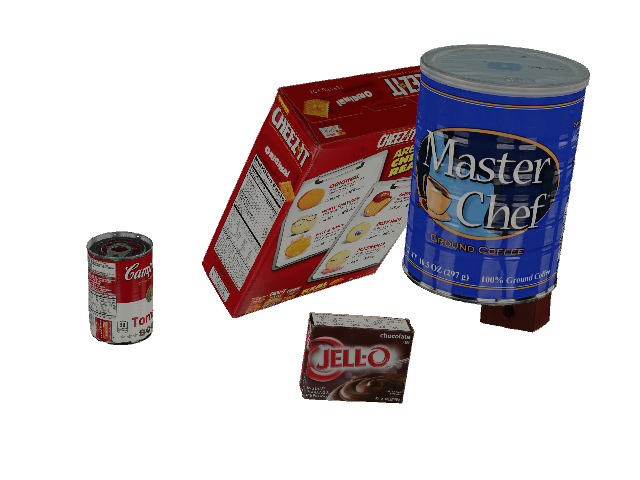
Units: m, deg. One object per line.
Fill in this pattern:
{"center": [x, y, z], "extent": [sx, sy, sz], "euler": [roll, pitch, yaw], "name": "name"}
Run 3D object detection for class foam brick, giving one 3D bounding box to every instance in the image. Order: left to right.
{"center": [0.181, 0.039, 0.977], "extent": [0.053, 0.078, 0.051], "euler": [9, 15, 27], "name": "foam brick"}

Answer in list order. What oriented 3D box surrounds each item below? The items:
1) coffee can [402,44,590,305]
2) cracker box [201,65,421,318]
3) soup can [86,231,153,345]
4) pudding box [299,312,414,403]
{"center": [0.108, -0.044, 0.676], "extent": [0.103, 0.140, 0.103], "euler": [3, 23, -1], "name": "coffee can"}
{"center": [0.009, -0.041, 0.880], "extent": [0.163, 0.072, 0.214], "euler": [-16, -31, -36], "name": "cracker box"}
{"center": [-0.210, 0.050, 1.120], "extent": [0.068, 0.102, 0.068], "euler": [3, 23, -1], "name": "soup can"}
{"center": [0.039, 0.126, 1.150], "extent": [0.113, 0.090, 0.039], "euler": [3, 24, -10], "name": "pudding box"}
